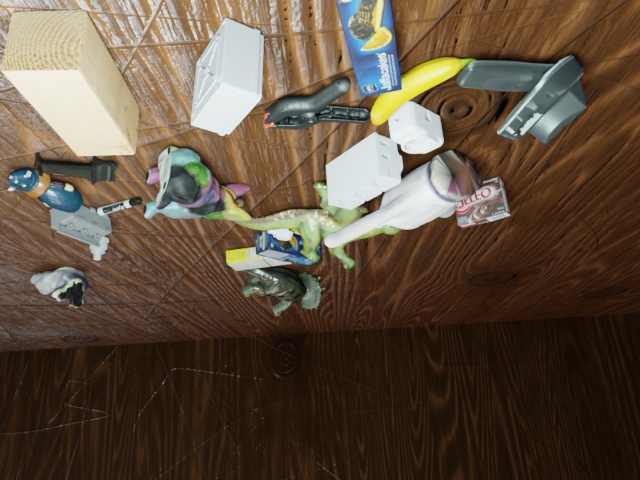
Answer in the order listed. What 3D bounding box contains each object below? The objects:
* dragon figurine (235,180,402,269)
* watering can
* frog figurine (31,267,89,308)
[{"bbox_3d":[0.004,-0.060,1.194,0.410,0.125,0.237,14,139,-8],"label":"dragon figurine"},{"bbox_3d":[0.176,-0.074,1.009,0.352,0.104,0.221,-25,173,-45],"label":"watering can"},{"bbox_3d":[-0.804,0.126,1.593,0.161,0.122,0.137,27,-175,29],"label":"frog figurine"}]
